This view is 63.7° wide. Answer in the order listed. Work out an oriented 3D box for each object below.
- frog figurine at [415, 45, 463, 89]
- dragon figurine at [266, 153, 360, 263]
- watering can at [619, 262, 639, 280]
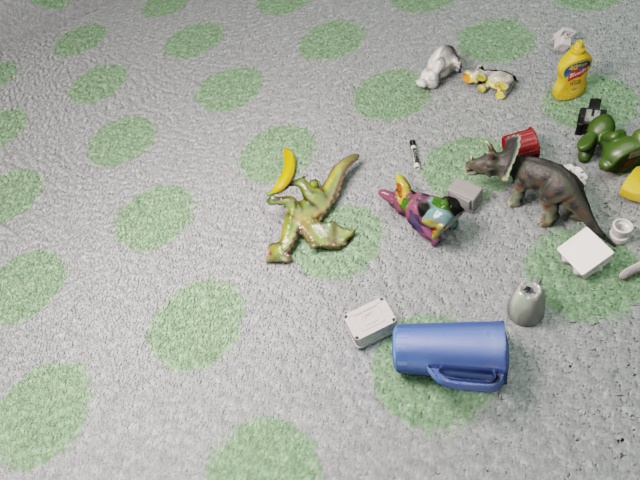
[{"bbox_3d":[0.390,-0.581,1.740,0.159,0.121,0.139,-22,18,8],"label":"frog figurine"},{"bbox_3d":[0.004,-0.074,1.472,0.412,0.120,0.246,-33,70,-10],"label":"dragon figurine"},{"bbox_3d":[0.876,0.013,1.175,0.227,0.102,0.348,41,89,28],"label":"watering can"}]
